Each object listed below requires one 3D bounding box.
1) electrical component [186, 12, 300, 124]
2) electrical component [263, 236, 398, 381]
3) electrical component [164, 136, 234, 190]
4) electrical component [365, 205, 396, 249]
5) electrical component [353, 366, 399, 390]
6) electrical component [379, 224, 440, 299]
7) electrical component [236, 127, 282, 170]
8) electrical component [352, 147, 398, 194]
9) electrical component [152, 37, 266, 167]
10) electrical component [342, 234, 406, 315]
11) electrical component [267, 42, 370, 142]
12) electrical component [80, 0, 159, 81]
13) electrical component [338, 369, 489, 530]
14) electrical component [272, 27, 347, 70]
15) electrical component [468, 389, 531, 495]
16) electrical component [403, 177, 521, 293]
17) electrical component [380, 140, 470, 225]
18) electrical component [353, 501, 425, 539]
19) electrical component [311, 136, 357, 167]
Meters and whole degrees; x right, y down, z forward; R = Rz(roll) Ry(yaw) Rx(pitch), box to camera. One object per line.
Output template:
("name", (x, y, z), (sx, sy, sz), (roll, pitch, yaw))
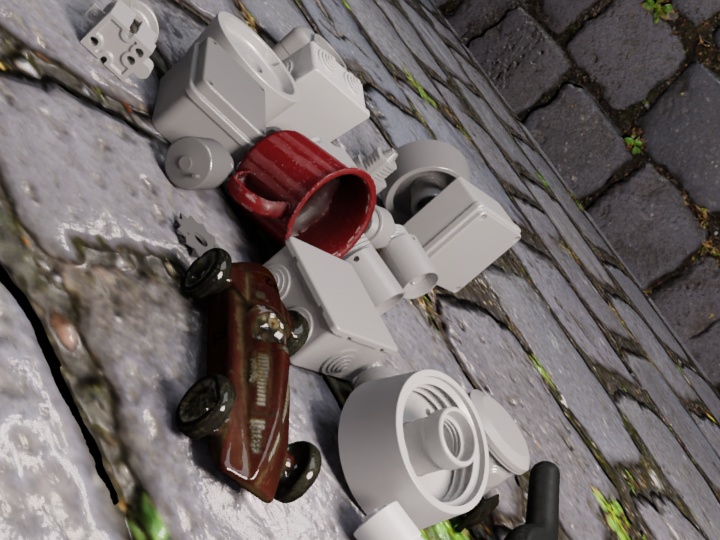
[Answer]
("electrical component", (-0.115, -0.180, 1.005), (0.108, 0.060, 0.108), (45, 18, -19))
("electrical component", (-0.029, 0.032, 0.808), (0.100, 0.048, 0.099), (25, 31, -55))
("electrical component", (-0.118, -0.081, 0.828), (0.040, 0.040, 0.078), (53, 17, 8))
("electrical component", (0.005, -0.046, 1.063), (0.062, 0.043, 0.043), (19, 36, -58))
("electrical component", (0.014, 0.100, 0.796), (0.040, 0.040, 0.046), (44, 23, -21))
("electrical component", (0.043, -0.015, 1.097), (0.043, 0.043, 0.081), (24, 31, -56))
("electrical component", (-0.072, -0.090, 0.941), (0.047, 0.055, 0.055), (39, 20, -44))
("electrical component", (0.006, -0.096, 1.103), (0.043, 0.081, 0.043), (45, 18, -19))
("electrical component", (-0.123, -0.137, 0.900), (0.078, 0.057, 0.113), (43, 19, -26))
("electrical component", (0.000, 0.000, 0.956), (0.081, 0.043, 0.043), (55, 18, 14))
("electrical component", (-0.052, -0.173, 1.091), (0.100, 0.100, 0.048), (35, 36, -41))
("electrical component", (-0.189, -0.189, 0.864), (0.066, 0.048, 0.055), (43, 26, -22))
("electrical component", (0.044, 0.119, 0.729), (0.108, 0.060, 0.108), (27, 52, -40))
("electrical component", (-0.056, -0.239, 1.278), (0.095, 0.059, 0.054), (51, 17, 0))
("electrical component", (0.103, 0.145, 0.906), (0.080, 0.051, 0.080), (45, 18, -19))
("electrical component", (0.107, -0.037, 1.194), (0.109, 0.109, 0.056), (24, 29, -55))
("electrical component", (0.076, -0.087, 1.229), (0.108, 0.108, 0.060), (40, 26, -32))
("electrical component", (0.027, 0.177, 0.667), (0.065, 0.044, 0.044), (51, 16, 17))
("electrical component", (-0.038, -0.090, 1.032), (0.055, 0.050, 0.089), (55, 18, 11))
